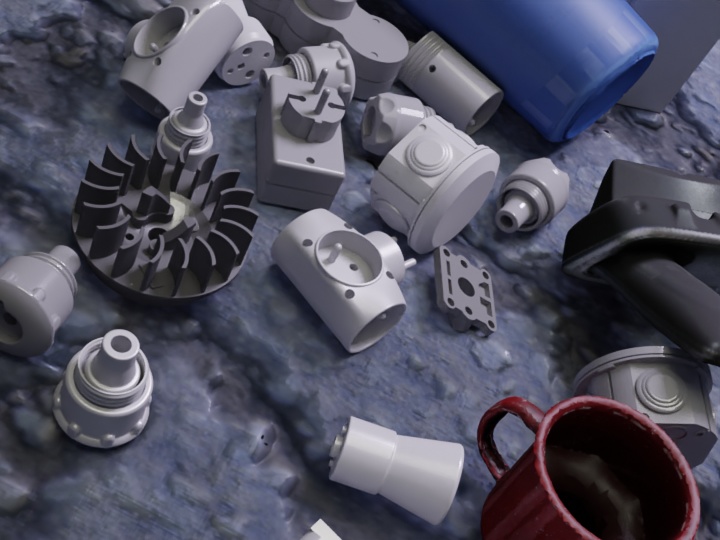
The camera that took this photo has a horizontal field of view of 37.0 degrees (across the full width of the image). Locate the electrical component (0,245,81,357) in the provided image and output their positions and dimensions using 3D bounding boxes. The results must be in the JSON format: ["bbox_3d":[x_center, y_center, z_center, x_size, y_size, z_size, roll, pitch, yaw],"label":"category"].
[{"bbox_3d":[-0.166,0.011,0.552,0.048,0.048,0.062,29,38,-1],"label":"electrical component"}]

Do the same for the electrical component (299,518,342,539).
[{"bbox_3d":[0.006,0.191,0.442,0.150,0.089,0.062,43,54,13],"label":"electrical component"}]

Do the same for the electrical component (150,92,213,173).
[{"bbox_3d":[-0.105,-0.081,0.648,0.035,0.061,0.035,14,47,-15],"label":"electrical component"}]

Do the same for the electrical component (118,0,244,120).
[{"bbox_3d":[-0.125,-0.141,0.693,0.079,0.044,0.077,21,72,44],"label":"electrical component"}]

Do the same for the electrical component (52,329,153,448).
[{"bbox_3d":[-0.122,0.053,0.523,0.048,0.062,0.048,13,48,-15],"label":"electrical component"}]

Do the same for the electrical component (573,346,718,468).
[{"bbox_3d":[0.167,0.083,0.627,0.080,0.080,0.051,12,53,-16],"label":"electrical component"}]

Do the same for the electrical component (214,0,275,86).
[{"bbox_3d":[-0.089,-0.160,0.736,0.045,0.045,0.055,-16,61,-35],"label":"electrical component"}]

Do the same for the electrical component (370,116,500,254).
[{"bbox_3d":[0.047,-0.054,0.687,0.051,0.080,0.080,41,46,17],"label":"electrical component"}]

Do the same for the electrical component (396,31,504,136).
[{"bbox_3d":[0.062,-0.140,0.794,0.081,0.043,0.043,44,47,14],"label":"electrical component"}]

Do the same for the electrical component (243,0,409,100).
[{"bbox_3d":[-0.024,-0.191,0.774,0.138,0.073,0.052,37,46,8],"label":"electrical component"}]

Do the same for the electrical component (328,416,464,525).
[{"bbox_3d":[0.017,0.102,0.564,0.065,0.044,0.044,19,46,-3],"label":"electrical component"}]

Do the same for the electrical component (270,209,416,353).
[{"bbox_3d":[0.000,0.000,0.641,0.079,0.044,0.077,-24,65,-38],"label":"electrical component"}]

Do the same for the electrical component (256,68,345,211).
[{"bbox_3d":[-0.033,-0.093,0.683,0.047,0.075,0.083,10,48,-18],"label":"electrical component"}]

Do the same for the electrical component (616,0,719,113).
[{"bbox_3d":[0.238,-0.208,0.863,0.089,0.150,0.061,8,50,-20],"label":"electrical component"}]

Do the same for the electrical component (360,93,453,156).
[{"bbox_3d":[0.035,-0.098,0.744,0.062,0.043,0.043,7,49,-23],"label":"electrical component"}]

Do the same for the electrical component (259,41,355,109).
[{"bbox_3d":[-0.037,-0.131,0.738,0.062,0.048,0.048,-9,56,-23],"label":"electrical component"}]

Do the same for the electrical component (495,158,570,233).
[{"bbox_3d":[0.115,-0.047,0.739,0.043,0.043,0.062,39,47,10],"label":"electrical component"}]
